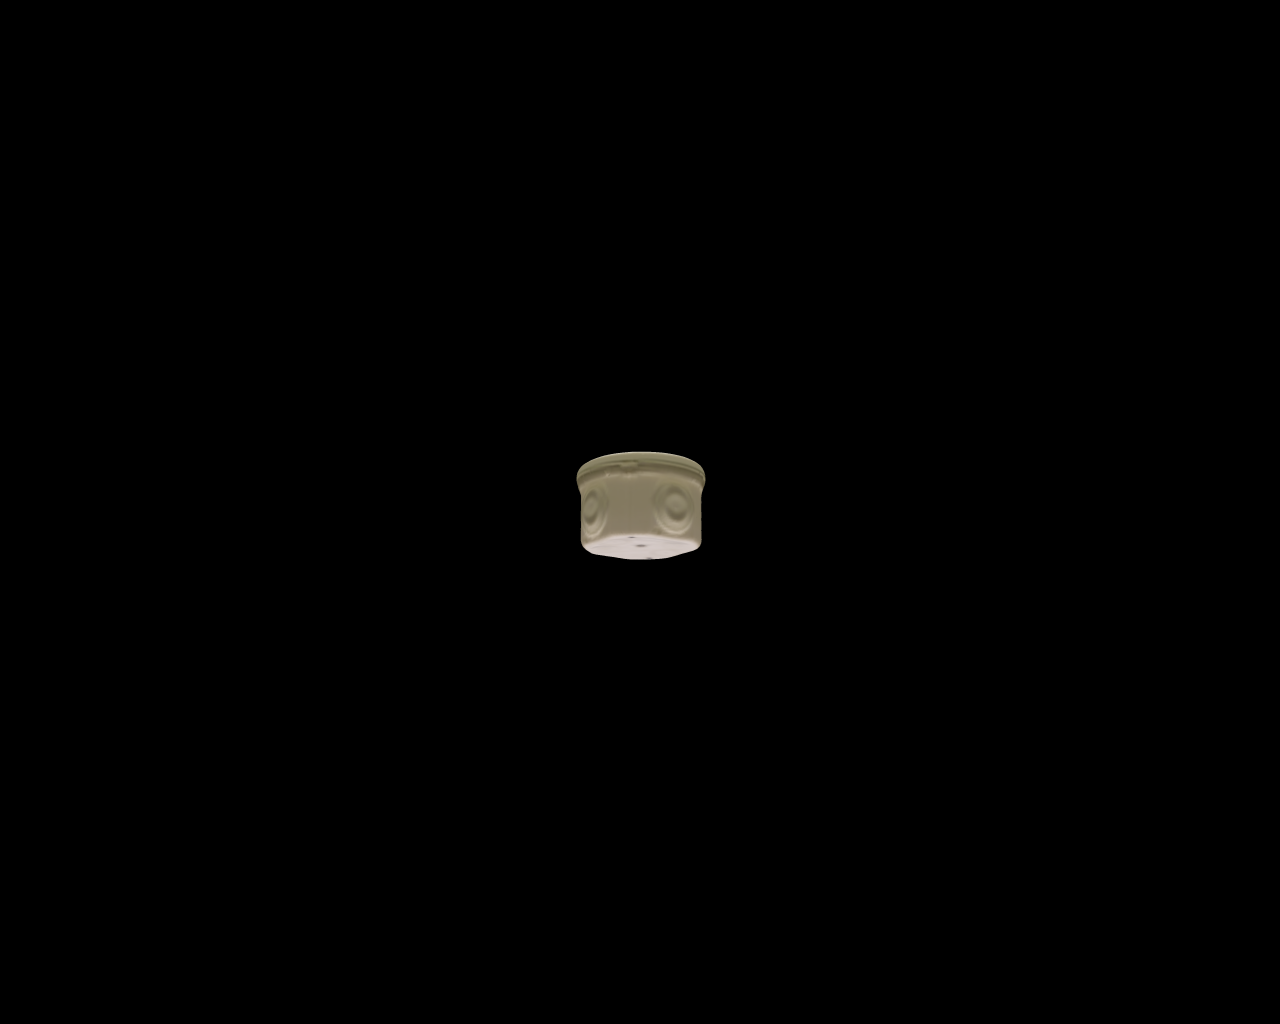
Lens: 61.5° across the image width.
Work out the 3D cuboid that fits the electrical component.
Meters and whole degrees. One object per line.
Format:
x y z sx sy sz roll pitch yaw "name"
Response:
0.001 -0.003 0.650 0.080 0.051 0.080 0 -15 0 "electrical component"
